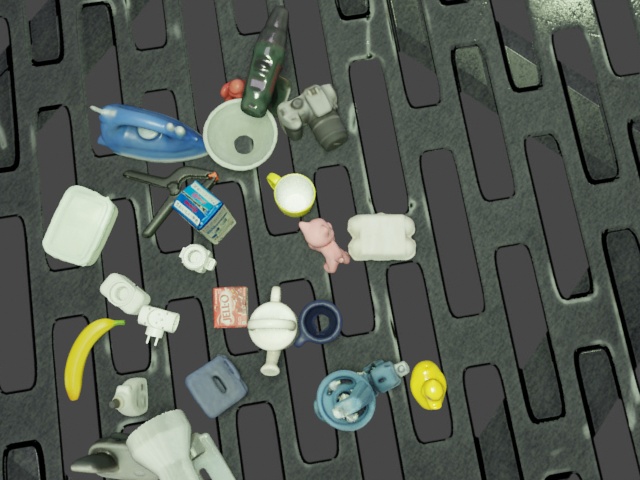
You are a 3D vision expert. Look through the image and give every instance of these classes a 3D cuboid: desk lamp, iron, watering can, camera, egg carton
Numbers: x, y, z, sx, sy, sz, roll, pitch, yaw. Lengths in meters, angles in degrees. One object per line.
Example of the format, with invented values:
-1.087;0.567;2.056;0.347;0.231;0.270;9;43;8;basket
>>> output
-0.266;0.433;1.116;0.118;0.213;0.203;-35;82;-6;desk lamp
-0.371;-0.246;1.268;0.258;0.141;0.119;11;80;2;iron
-0.093;0.185;1.170;0.101;0.194;0.173;-19;81;-3;watering can
-0.008;-0.270;1.295;0.143;0.101;0.137;-28;81;-5;camera
0.136;-0.006;1.267;0.150;0.069;0.107;-2;80;-1;egg carton

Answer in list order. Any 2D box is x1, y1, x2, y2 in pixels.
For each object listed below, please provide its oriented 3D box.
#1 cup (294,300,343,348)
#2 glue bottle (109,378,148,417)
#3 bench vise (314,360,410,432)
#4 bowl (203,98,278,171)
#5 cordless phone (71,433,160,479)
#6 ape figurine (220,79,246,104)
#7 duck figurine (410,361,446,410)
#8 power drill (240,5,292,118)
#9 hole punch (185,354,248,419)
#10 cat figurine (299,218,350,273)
-0.008;0.186;1.220;0.118;0.095;0.091;-44;83;-7;cup
-0.390;0.322;1.155;0.037;0.173;0.078;-4;80;0;glue bottle
0.077;0.294;1.139;0.121;0.220;0.207;43;83;7;bench vise
-0.176;-0.230;1.301;0.167;0.075;0.167;0;80;0;bowl
-0.396;0.443;1.128;0.147;0.185;0.094;2;80;0;cordless phone
-0.188;-0.340;1.311;0.076;0.092;0.078;-44;83;-7;ape figurine
0.233;0.308;1.205;0.077;0.086;0.104;-8;80;-1;duck figurine
-0.111;-0.363;1.256;0.075;0.208;0.230;15;81;3;power drill
-0.215;0.304;1.201;0.101;0.091;0.108;-37;82;-6;hole punch
0.011;0.004;1.240;0.067;0.118;0.128;-37;82;-6;cat figurine
